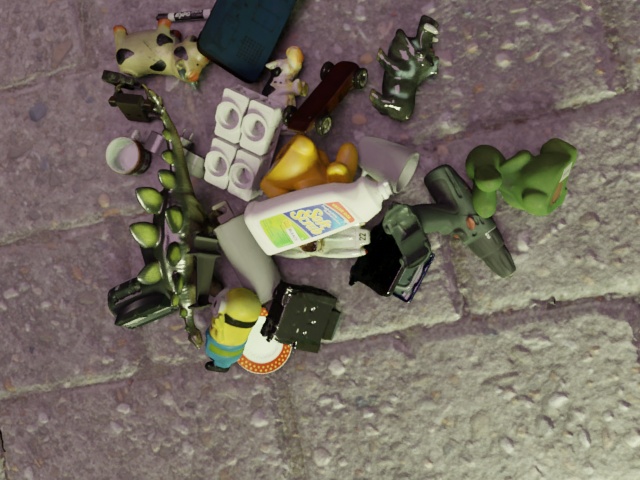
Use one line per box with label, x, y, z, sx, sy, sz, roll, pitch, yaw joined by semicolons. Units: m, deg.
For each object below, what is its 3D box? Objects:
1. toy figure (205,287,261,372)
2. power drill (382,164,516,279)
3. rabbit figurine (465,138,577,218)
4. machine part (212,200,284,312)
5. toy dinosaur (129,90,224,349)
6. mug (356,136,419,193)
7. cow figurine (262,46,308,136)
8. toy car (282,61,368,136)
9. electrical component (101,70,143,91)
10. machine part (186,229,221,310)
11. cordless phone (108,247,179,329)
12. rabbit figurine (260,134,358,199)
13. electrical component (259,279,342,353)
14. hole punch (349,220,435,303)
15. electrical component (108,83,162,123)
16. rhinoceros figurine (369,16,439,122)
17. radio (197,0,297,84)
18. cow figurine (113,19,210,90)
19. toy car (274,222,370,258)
toy figure;-0.165;0.165;0.997;0.089;0.082;0.180;2;121;-24
power drill;0.220;-0.015;0.912;0.207;0.086;0.232;-18;75;-30
rabbit figurine;0.321;-0.102;0.921;0.170;0.121;0.159;27;54;33
machine part;-0.132;0.036;1.020;0.079;0.079;0.243;-27;94;10
toy dinosaur;-0.260;-0.028;0.995;0.105;0.198;0.471;-7;90;14
mug;0.111;-0.135;0.988;0.107;0.080;0.109;33;101;20
cow figurine;-0.075;-0.283;1.029;0.098;0.068;0.167;3;91;16
toy car;0.011;-0.255;0.977;0.089;0.053;0.202;20;60;24
electrical component;-0.412;-0.326;1.097;0.094;0.063;0.021;15;93;12
machine part;-0.209;0.055;0.956;0.039;0.084;0.138;2;82;17
cordless phone;-0.366;0.075;1.090;0.147;0.088;0.184;-23;74;12
rabbit figurine;0.004;-0.116;0.985;0.173;0.122;0.162;42;134;-14
electrical component;-0.029;0.142;0.993;0.134;0.058;0.114;16;98;-27
hole punch;0.133;0.044;0.982;0.116;0.092;0.142;34;103;47
electrical component;-0.371;-0.277;1.086;0.102;0.078;0.045;6;69;17
rhinoceros figurine;0.157;-0.313;0.977;0.112;0.073;0.190;19;94;12
radio;-0.131;-0.425;1.009;0.131;0.073;0.229;25;94;-20
cow figurine;-0.311;-0.364;1.067;0.195;0.085;0.127;-2;83;9
toy car;-0.002;-0.003;1.002;0.202;0.056;0.073;-2;90;27
